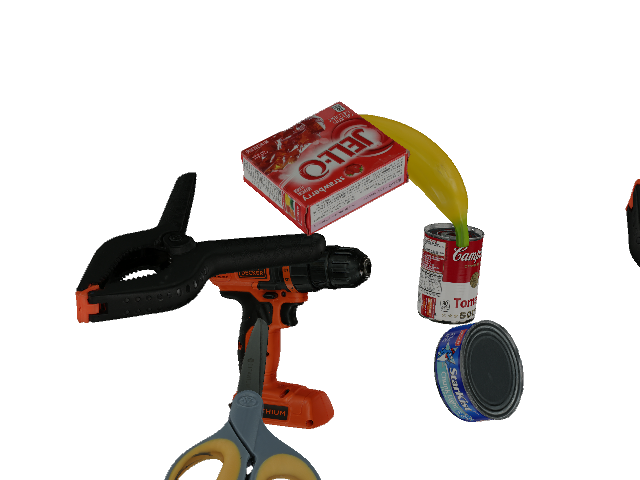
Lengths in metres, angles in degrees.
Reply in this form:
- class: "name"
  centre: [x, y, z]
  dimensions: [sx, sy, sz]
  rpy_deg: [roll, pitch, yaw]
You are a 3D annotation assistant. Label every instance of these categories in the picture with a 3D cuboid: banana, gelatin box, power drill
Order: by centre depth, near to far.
- class: "gelatin box"
  centre: [0.004, -0.050, 0.711]
  dimensions: [0.089, 0.030, 0.073]
  rpy_deg: [-29, 50, -25]
- class: "banana"
  centre: [0.060, -0.069, 0.919]
  dimensions: [0.037, 0.070, 0.198]
  rpy_deg: [1, 29, -48]
- class: "power drill"
  centre: [-0.029, 0.092, 1.082]
  dimensions: [0.185, 0.188, 0.057]
  rpy_deg: [1, 8, 30]

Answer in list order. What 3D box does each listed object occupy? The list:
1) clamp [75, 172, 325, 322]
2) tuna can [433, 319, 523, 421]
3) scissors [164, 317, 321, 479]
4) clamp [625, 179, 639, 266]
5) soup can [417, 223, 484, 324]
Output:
- class: "clamp"
  centre: [-0.122, 0.007, 0.879]
  dimensions: [0.209, 0.036, 0.165]
  rpy_deg: [-25, 42, -38]
- class: "tuna can"
  centre: [0.137, 0.114, 0.923]
  dimensions: [0.085, 0.086, 0.034]
  rpy_deg: [0, -12, -45]
- class: "scissors"
  centre: [-0.027, 0.108, 0.626]
  dimensions: [0.096, 0.016, 0.201]
  rpy_deg: [13, 31, 13]
- class: "clamp"
  centre: [0.267, 0.021, 0.694]
  dimensions: [0.120, 0.039, 0.171]
  rpy_deg: [-3, 46, -21]
- class: "soup can"
  centre: [0.148, 0.037, 1.218]
  dimensions: [0.068, 0.102, 0.068]
  rpy_deg: [3, 15, -1]
